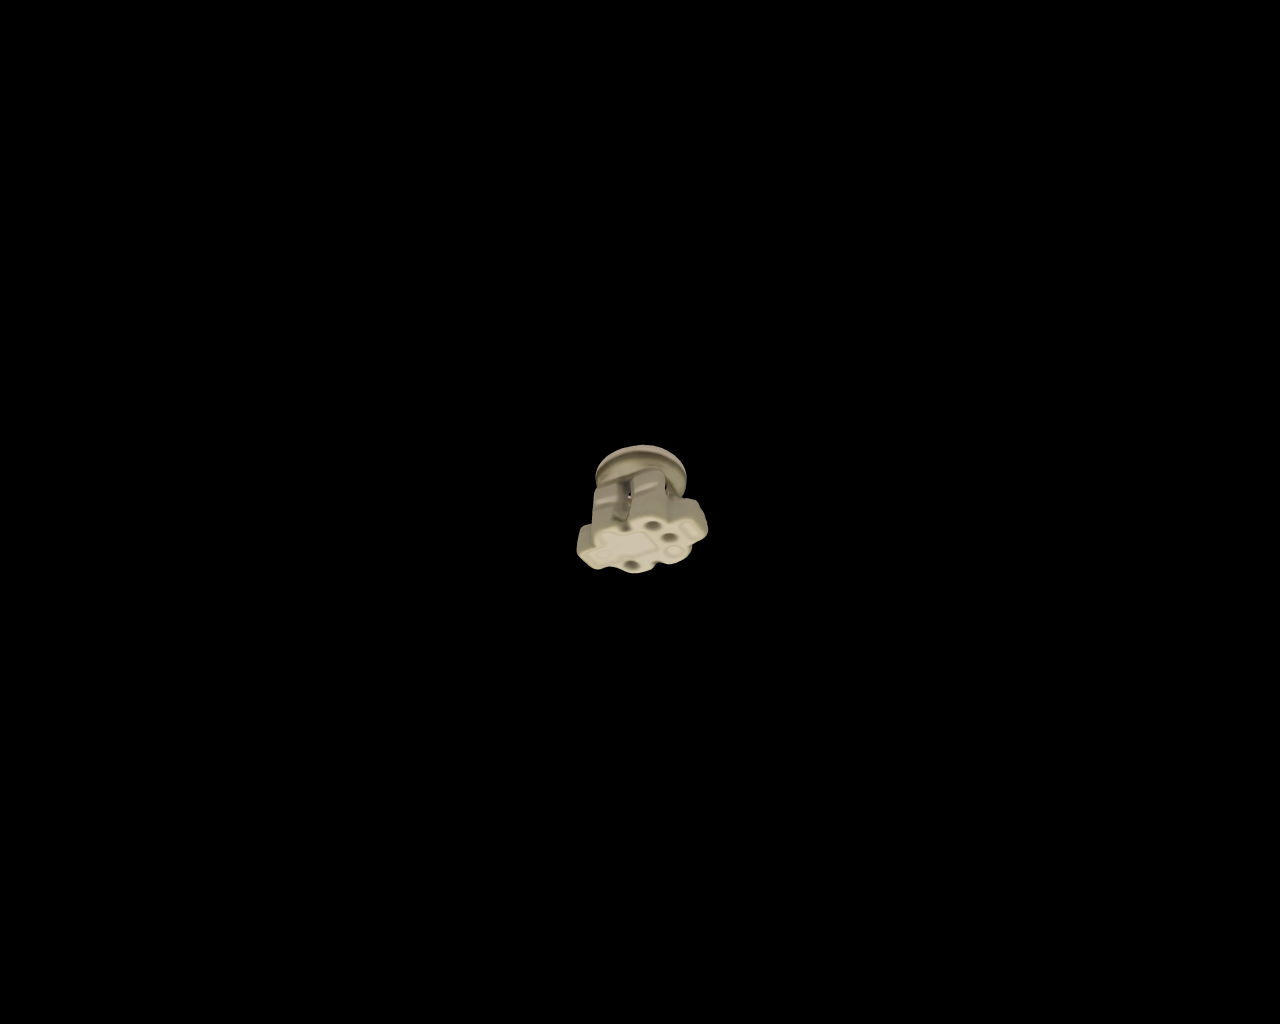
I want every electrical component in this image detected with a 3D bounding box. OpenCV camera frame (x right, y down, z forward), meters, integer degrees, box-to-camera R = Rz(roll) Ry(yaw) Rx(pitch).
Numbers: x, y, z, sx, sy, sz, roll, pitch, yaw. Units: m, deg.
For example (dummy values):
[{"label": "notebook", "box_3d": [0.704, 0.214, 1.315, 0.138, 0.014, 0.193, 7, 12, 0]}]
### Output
[{"label": "electrical component", "box_3d": [0.001, -0.003, 0.650, 0.078, 0.057, 0.058, -17, -40, 22]}]
